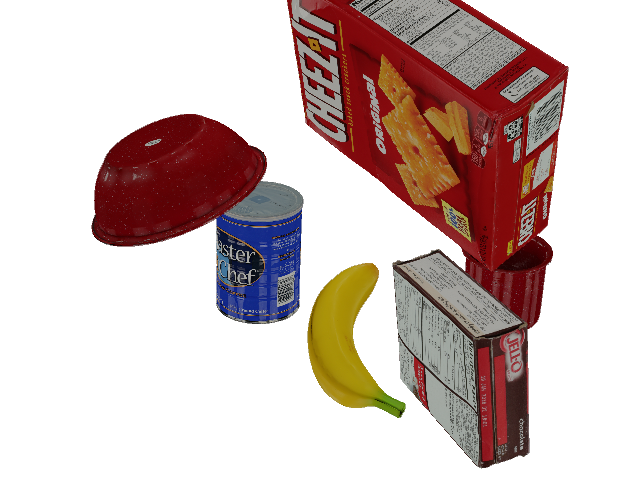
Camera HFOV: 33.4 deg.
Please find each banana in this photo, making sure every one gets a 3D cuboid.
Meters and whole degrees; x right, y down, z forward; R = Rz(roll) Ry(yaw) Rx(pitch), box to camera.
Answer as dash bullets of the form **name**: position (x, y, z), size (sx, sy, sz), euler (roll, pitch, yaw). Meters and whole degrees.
- **banana**: position (0.022, 0.077, 0.875), size (0.069, 0.037, 0.198), euler (15, 32, -14)

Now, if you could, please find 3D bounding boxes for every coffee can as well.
- **coffee can**: position (-0.073, 0.013, 1.266), size (0.103, 0.140, 0.103), euler (2, 26, -1)

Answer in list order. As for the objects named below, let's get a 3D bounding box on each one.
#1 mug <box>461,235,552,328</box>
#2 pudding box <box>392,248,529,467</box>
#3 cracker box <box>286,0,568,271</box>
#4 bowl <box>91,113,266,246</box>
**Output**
- **mug**: position (0.190, 0.038, 1.125), size (0.093, 0.081, 0.117), euler (-5, 30, -8)
- **pudding box**: position (0.084, 0.069, 0.646), size (0.039, 0.090, 0.114), euler (-14, 27, -19)
- **cracker box**: position (0.070, -0.100, 0.772), size (0.072, 0.164, 0.214), euler (-37, 58, -20)
- **bowl**: position (-0.130, -0.061, 0.902), size (0.162, 0.055, 0.162), euler (-17, 28, 9)
